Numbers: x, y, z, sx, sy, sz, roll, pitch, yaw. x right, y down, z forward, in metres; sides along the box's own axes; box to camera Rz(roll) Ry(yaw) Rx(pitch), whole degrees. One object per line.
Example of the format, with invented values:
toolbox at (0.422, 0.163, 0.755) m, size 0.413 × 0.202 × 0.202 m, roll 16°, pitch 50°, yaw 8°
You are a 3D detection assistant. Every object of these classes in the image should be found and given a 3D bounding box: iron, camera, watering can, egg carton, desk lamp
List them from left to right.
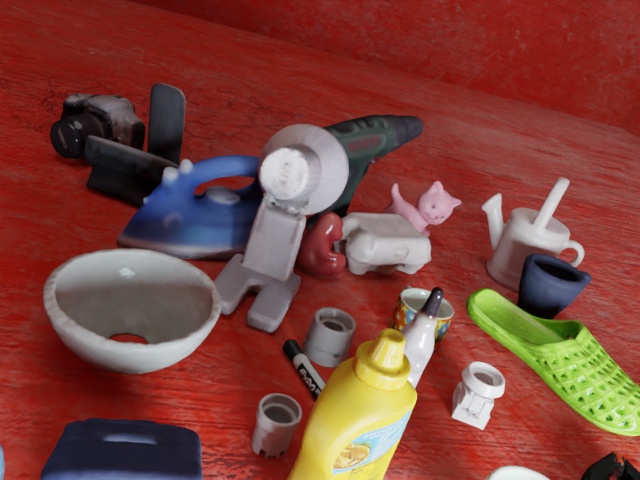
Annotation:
camera at (-0.384, -0.193, 0.952) m, size 0.143 × 0.101 × 0.137 m, roll 26°, pitch 28°, yaw 17°
iron at (-0.142, -0.058, 0.792) m, size 0.259 × 0.141 × 0.118 m, roll -4°, pitch 33°, yaw -36°
desk lamp at (-0.045, -0.031, 0.716) m, size 0.118 × 0.213 × 0.203 m, roll 19°, pitch 26°, yaw 3°
egg carton at (0.096, 0.007, 0.891) m, size 0.151 × 0.069 × 0.107 m, roll 0°, pitch 31°, yaw -31°
watering can at (0.352, -0.018, 0.953) m, size 0.173 × 0.194 × 0.101 m, roll 18°, pitch 26°, yaw 2°

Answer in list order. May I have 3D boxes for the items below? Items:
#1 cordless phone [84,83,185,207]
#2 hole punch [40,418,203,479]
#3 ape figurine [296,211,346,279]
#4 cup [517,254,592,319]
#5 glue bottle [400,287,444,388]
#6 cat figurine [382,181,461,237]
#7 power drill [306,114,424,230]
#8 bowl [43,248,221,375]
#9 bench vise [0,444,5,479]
cordless phone at (-0.268, -0.153, 0.849) m, size 0.147 × 0.185 × 0.094 m, roll 17°, pitch 26°, yaw 0°
hole punch at (-0.142, 0.167, 0.415) m, size 0.109 × 0.091 × 0.101 m, roll 10°, pitch 27°, yaw -15°
ape figurine at (0.008, 0.003, 0.820) m, size 0.076 × 0.092 × 0.077 m, roll 11°, pitch 27°, yaw -13°
cup at (0.349, 0.082, 0.870) m, size 0.118 × 0.095 × 0.091 m, roll 5°, pitch 29°, yaw -23°
glue bottle at (0.084, 0.119, 0.551) m, size 0.037 × 0.173 × 0.078 m, roll 22°, pitch 27°, yaw 11°
cat figurine at (0.178, -0.059, 1.013) m, size 0.127 × 0.118 × 0.067 m, roll 21°, pitch 27°, yaw 8°
power drill at (0.058, -0.106, 0.928) m, size 0.230 × 0.208 × 0.075 m, roll -9°, pitch 36°, yaw -41°
bowl at (-0.187, 0.080, 0.574) m, size 0.167 × 0.075 × 0.167 m, roll 14°, pitch 27°, yaw -7°
bench vise at (-0.271, 0.111, 0.299) m, size 0.121 × 0.220 × 0.208 m, roll 24°, pitch 27°, yaw 14°
